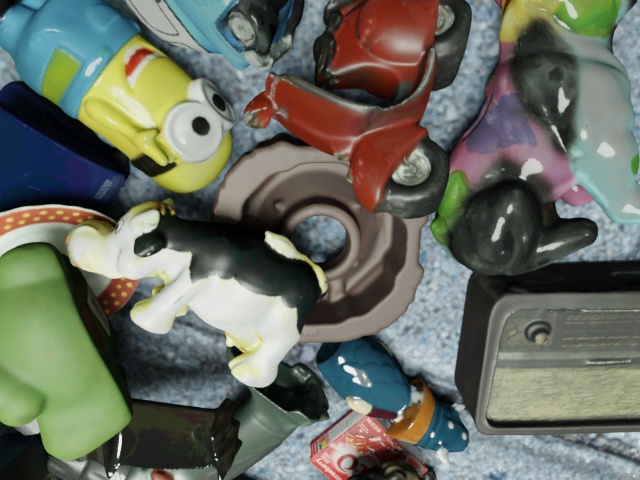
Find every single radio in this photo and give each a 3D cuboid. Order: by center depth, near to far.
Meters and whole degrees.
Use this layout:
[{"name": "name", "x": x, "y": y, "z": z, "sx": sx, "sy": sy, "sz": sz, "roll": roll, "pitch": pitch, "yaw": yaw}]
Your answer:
[{"name": "radio", "x": 0.240, "y": 0.090, "z": 0.462, "sx": 0.230, "sy": 0.073, "sz": 0.131, "roll": -1, "pitch": 107, "yaw": -3}]

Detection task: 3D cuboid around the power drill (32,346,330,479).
[{"name": "power drill", "x": -0.109, "y": 0.173, "z": 0.468, "sx": 0.232, "sy": 0.086, "sz": 0.207, "roll": 38, "pitch": 97, "yaw": -11}]

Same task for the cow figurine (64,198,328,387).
[{"name": "cow figurine", "x": -0.081, "y": 0.018, "z": 0.367, "sx": 0.167, "sy": 0.068, "sz": 0.098, "roll": 34, "pitch": 101, "yaw": -14}]

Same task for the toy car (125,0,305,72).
[{"name": "toy car", "x": -0.084, "y": -0.185, "z": 0.355, "sx": 0.103, "sy": 0.109, "sz": 0.161, "roll": -12, "pitch": 121, "yaw": 25}]

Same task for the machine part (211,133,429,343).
[{"name": "machine part", "x": -0.001, "y": -0.001, "z": 0.431, "sx": 0.179, "sy": 0.056, "sz": 0.179, "roll": -1, "pitch": 108, "yaw": -3}]

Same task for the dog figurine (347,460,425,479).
[{"name": "dog figurine", "x": 0.019, "y": 0.290, "z": 0.478, "sx": 0.121, "sy": 0.172, "sz": 0.190, "roll": 45, "pitch": 67, "yaw": 3}]

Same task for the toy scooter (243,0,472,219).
[{"name": "toy scooter", "x": 0.026, "y": -0.106, "z": 0.363, "sx": 0.135, "sy": 0.075, "sz": 0.184, "roll": 12, "pitch": 67, "yaw": 3}]

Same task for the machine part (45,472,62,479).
[{"name": "machine part", "x": -0.242, "y": 0.300, "z": 0.502, "sx": 0.079, "sy": 0.079, "sz": 0.243, "roll": -23, "pitch": 107, "yaw": 4}]

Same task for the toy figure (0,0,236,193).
[{"name": "toy figure", "x": -0.140, "y": -0.107, "z": 0.376, "sx": 0.180, "sy": 0.089, "sz": 0.082, "roll": 34, "pitch": 75, "yaw": -14}]

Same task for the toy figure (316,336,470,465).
[{"name": "toy figure", "x": 0.067, "y": 0.137, "z": 0.475, "sx": 0.154, "sy": 0.058, "sz": 0.064, "roll": 40, "pitch": 80, "yaw": -10}]

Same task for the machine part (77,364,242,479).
[{"name": "machine part", "x": -0.130, "y": 0.142, "z": 0.410, "sx": 0.139, "sy": 0.039, "sz": 0.084, "roll": 5, "pitch": 95, "yaw": 10}]

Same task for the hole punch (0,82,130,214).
[{"name": "hole punch", "x": -0.218, "y": -0.041, "z": 0.393, "sx": 0.115, "sy": 0.092, "sz": 0.142, "roll": 39, "pitch": 98, "yaw": -17}]

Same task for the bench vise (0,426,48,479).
[{"name": "bench vise", "x": -0.300, "y": 0.215, "z": 0.345, "sx": 0.241, "sy": 0.224, "sz": 0.128, "roll": -21, "pitch": 107, "yaw": 2}]

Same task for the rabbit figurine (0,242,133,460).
[{"name": "rabbit figurine", "x": -0.224, "y": 0.081, "z": 0.327, "sx": 0.170, "sy": 0.121, "sz": 0.158, "roll": -24, "pitch": 135, "yaw": -15}]

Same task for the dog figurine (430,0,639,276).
[{"name": "dog figurine", "x": 0.143, "y": -0.104, "z": 0.384, "sx": 0.192, "sy": 0.108, "sz": 0.219, "roll": -24, "pitch": 103, "yaw": 7}]
